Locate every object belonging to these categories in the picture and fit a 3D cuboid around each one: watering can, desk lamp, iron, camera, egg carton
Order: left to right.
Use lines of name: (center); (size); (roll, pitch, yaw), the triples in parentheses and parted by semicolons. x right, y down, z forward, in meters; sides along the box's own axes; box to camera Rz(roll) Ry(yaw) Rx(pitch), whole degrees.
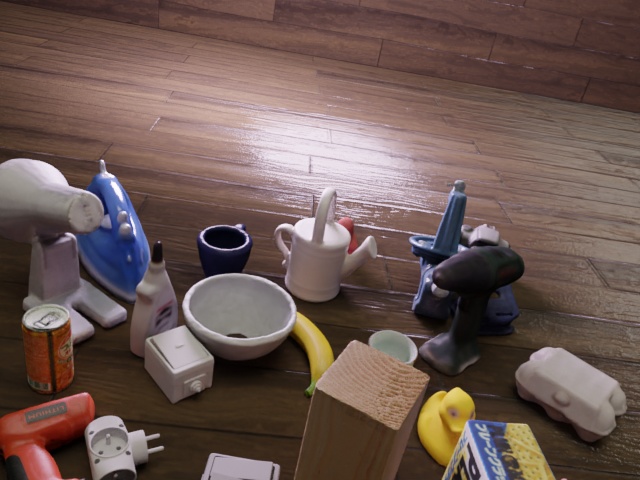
desk lamp: (-0.377, 0.005, 0.826); (0.202, 0.213, 0.118); (26, 33, 25)
iron: (-0.342, -0.024, 0.961); (0.119, 0.141, 0.257); (-8, 35, -30)
watering can: (0.010, 0.002, 0.985); (0.173, 0.194, 0.101); (6, 30, -10)
camera: (0.304, 0.030, 1.134); (0.143, 0.101, 0.137); (16, 30, 8)
egg carton: (0.371, 0.226, 0.853); (0.149, 0.069, 0.107); (32, 36, 32)

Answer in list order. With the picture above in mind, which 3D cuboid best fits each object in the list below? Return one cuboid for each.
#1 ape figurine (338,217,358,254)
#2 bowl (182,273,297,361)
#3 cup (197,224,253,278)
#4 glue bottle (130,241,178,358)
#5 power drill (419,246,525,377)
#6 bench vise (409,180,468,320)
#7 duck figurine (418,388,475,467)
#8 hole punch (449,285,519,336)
ape figurine: (0.041, -0.002, 1.107); (0.077, 0.092, 0.076); (25, 33, 23)
bowl: (-0.121, 0.125, 0.850); (0.167, 0.075, 0.167); (9, 30, -5)
cup: (-0.160, 0.030, 0.980); (0.091, 0.095, 0.118); (17, 30, 10)
glue bottle: (-0.228, 0.078, 0.795); (0.037, 0.173, 0.078); (19, 31, 14)
power drill: (0.225, 0.100, 0.878); (0.230, 0.208, 0.075); (-20, 42, -42)
bench vise: (0.231, 0.018, 1.009); (0.121, 0.220, 0.207); (5, 30, -11)
duck figurine: (0.174, 0.233, 0.756); (0.077, 0.086, 0.104); (6, 30, -8)
hole punch: (0.292, 0.107, 1.009); (0.109, 0.091, 0.101); (2, 31, -17)
